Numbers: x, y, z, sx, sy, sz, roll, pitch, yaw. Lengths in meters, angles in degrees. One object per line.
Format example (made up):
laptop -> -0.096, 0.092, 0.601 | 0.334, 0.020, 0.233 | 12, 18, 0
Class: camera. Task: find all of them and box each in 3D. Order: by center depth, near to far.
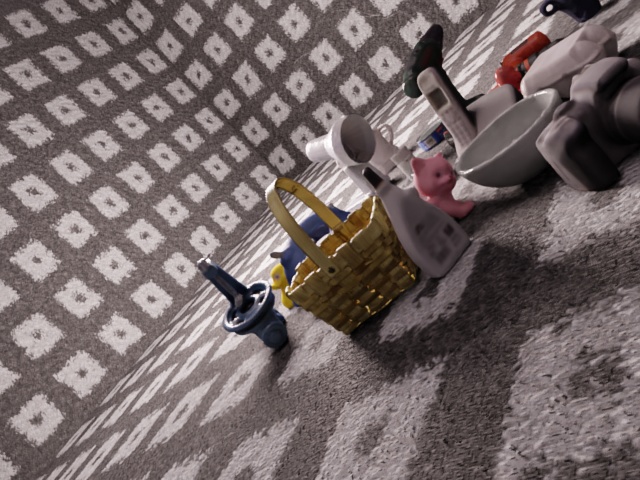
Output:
camera -> 0.311, -0.130, 0.593 | 0.143, 0.101, 0.136 | -44, 11, 4

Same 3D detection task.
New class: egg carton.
egg carton -> 0.396, -0.276, 0.917 | 0.107, 0.069, 0.150 | -51, 12, -30

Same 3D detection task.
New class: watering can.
watering can -> 0.119, -0.260, 1.577 | 0.173, 0.194, 0.101 | -45, 11, 1

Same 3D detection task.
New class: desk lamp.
desk lamp -> 0.074, -0.189, 1.421 | 0.118, 0.213, 0.203 | -52, 13, -33

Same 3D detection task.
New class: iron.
iron -> 0.010, 0.004, 1.118 | 0.118, 0.141, 0.259 | -32, 16, 49

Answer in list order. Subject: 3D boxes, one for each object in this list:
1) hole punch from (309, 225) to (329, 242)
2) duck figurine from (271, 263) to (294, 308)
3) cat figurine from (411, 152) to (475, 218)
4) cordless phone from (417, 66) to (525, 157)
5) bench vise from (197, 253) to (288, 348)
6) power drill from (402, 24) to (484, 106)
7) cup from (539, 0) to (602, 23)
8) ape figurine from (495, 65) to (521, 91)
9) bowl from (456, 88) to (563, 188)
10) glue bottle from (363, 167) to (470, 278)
hole punch -> -0.002, -0.015, 1.380 | 0.101, 0.091, 0.108 | -47, 11, -10
duck figurine -> -0.066, 0.085, 1.250 | 0.105, 0.086, 0.077 | -49, 12, -23
cat figurine -> 0.167, -0.071, 0.873 | 0.128, 0.118, 0.067 | -46, 11, -5
cordless phone -> 0.252, -0.226, 0.959 | 0.094, 0.185, 0.147 | -52, 13, -32
bench vise -> -0.166, 0.120, 1.129 | 0.122, 0.220, 0.207 | -49, 12, -23
power drill -> 0.289, -0.379, 1.344 | 0.075, 0.208, 0.230 | -30, 18, 53
cup -> 0.523, -0.490, 1.185 | 0.117, 0.095, 0.091 | -43, 11, 10
ape figurine -> 0.349, -0.272, 1.023 | 0.076, 0.092, 0.078 | -38, 13, 33
bowl -> 0.274, -0.126, 0.788 | 0.167, 0.075, 0.167 | -43, 11, 11
glue bottle -> 0.118, -0.033, 0.756 | 0.078, 0.173, 0.037 | -48, 11, -17
